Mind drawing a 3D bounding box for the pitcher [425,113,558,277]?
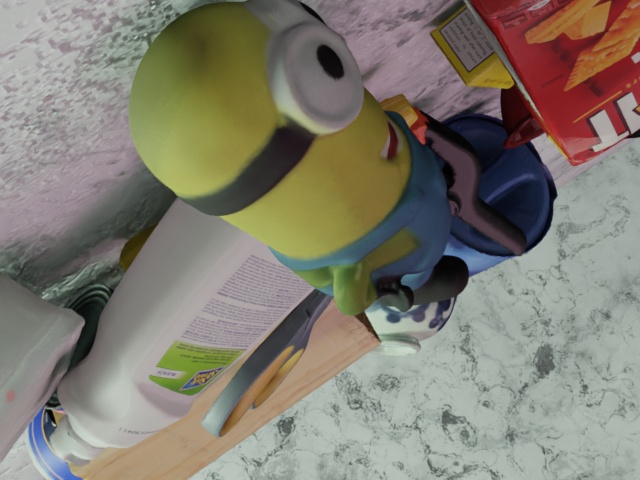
[{"bbox_3d":[0.093,-0.012,1.010,0.145,0.149,0.243,-57,-171,-29],"label":"pitcher"}]

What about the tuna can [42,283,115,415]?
[{"bbox_3d":[-0.145,0.073,0.683,0.033,0.086,0.086,31,126,-34],"label":"tuna can"}]

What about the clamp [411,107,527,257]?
[{"bbox_3d":[0.084,-0.024,0.834,0.120,0.171,0.039,-31,-144,3],"label":"clamp"}]

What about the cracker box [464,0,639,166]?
[{"bbox_3d":[0.154,-0.128,0.495,0.164,0.072,0.213,-33,157,12],"label":"cracker box"}]

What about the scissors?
[{"bbox_3d":[0.001,0.037,0.640,0.201,0.016,0.096,-50,169,-3],"label":"scissors"}]

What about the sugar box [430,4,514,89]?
[{"bbox_3d":[0.155,-0.156,0.611,0.176,0.048,0.093,-35,172,26],"label":"sugar box"}]

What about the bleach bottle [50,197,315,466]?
[{"bbox_3d":[-0.069,0.033,0.574,0.251,0.068,0.102,-47,143,20],"label":"bleach bottle"}]

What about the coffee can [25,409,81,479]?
[{"bbox_3d":[-0.187,0.156,0.969,0.141,0.103,0.102,-38,171,33],"label":"coffee can"}]

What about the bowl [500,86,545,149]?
[{"bbox_3d":[0.201,-0.140,0.854,0.162,0.055,0.162,-32,172,-5],"label":"bowl"}]

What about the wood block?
[{"bbox_3d":[-0.075,0.081,0.734,0.206,0.091,0.090,-36,140,8],"label":"wood block"}]

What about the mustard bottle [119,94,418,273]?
[{"bbox_3d":[-0.025,-0.027,0.646,0.192,0.058,0.096,-34,173,10],"label":"mustard bottle"}]

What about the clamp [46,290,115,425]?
[{"bbox_3d":[-0.187,0.087,0.788,0.210,0.036,0.164,-39,164,23],"label":"clamp"}]
